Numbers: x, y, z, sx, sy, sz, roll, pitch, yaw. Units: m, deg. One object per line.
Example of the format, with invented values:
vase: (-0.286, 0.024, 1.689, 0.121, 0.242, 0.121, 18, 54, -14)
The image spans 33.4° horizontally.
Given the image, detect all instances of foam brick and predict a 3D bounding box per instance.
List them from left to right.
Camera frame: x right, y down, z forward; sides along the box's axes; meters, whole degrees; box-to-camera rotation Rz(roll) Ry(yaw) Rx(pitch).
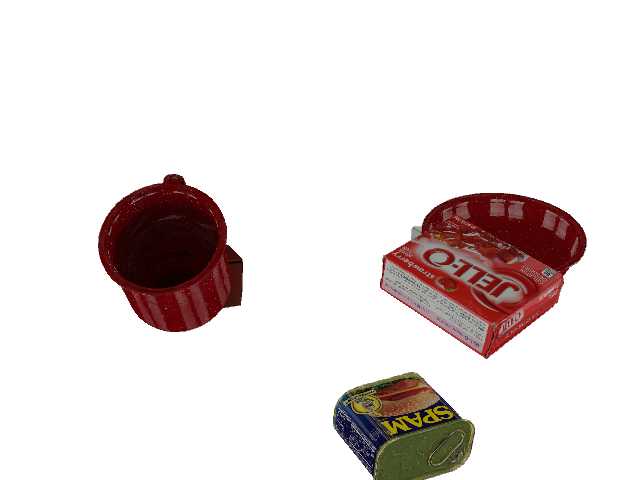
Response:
foam brick: (-0.124, 0.039, 1.101, 0.078, 0.051, 0.053, -6, 20, -19)

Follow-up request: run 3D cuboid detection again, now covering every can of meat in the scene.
can of meat: (0.073, 0.169, 0.961, 0.101, 0.057, 0.084, -10, 32, -26)

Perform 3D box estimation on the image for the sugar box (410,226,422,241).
sugar box: (0.193, 0.026, 1.280, 0.176, 0.093, 0.048, -6, 20, -23)

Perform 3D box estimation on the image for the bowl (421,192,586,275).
bowl: (0.180, 0.014, 1.065, 0.162, 0.055, 0.162, 0, 32, 0)

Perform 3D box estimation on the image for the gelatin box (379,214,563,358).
gelatin box: (0.094, 0.026, 0.666, 0.089, 0.030, 0.073, 33, 44, 32)

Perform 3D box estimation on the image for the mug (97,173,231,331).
mug: (-0.112, 0.006, 0.803, 0.093, 0.117, 0.081, -4, -29, 1)
